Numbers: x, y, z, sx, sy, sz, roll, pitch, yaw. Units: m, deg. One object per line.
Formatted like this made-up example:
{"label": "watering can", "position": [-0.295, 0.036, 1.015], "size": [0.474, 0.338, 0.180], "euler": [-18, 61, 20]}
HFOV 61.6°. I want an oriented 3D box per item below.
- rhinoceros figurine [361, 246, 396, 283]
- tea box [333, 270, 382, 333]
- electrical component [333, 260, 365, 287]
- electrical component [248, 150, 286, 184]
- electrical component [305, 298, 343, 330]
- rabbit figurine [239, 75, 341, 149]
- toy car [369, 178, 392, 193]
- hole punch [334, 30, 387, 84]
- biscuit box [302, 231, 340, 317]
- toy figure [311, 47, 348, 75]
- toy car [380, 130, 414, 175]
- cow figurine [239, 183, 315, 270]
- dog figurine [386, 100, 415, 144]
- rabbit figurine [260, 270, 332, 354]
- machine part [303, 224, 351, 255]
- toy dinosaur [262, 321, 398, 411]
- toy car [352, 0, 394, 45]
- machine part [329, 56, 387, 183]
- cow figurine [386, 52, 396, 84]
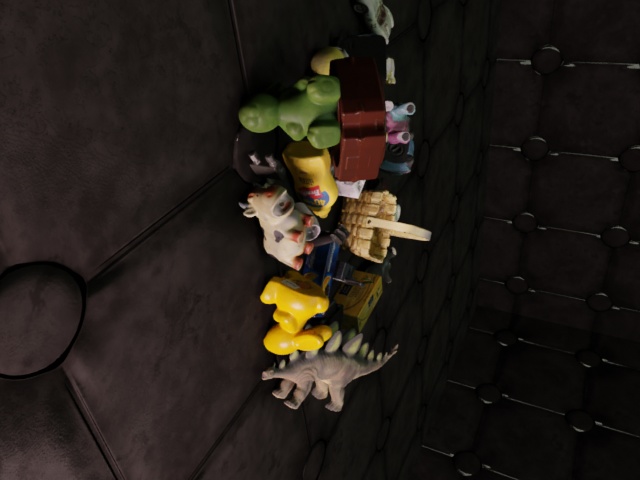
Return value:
{"label": "rhinoceros figurine", "position": [0.175, 0.083, 1.646], "size": [0.190, 0.073, 0.112], "euler": [-42, 126, -49]}
{"label": "tea box", "position": [0.098, 0.165, 1.480], "size": [0.170, 0.098, 0.068], "euler": [-56, 148, -42]}
{"label": "electrical component", "position": [0.056, 0.079, 1.332], "size": [0.074, 0.119, 0.047], "euler": [27, 76, -61]}
{"label": "electrical component", "position": [-0.094, -0.132, 0.995], "size": [0.021, 0.063, 0.094], "euler": [-67, 153, -22]}
{"label": "electrical component", "position": [0.012, 0.217, 1.371], "size": [0.115, 0.058, 0.134], "euler": [-42, 137, -54]}
{"label": "rabbit figurine", "position": [-0.061, -0.236, 0.948], "size": [0.159, 0.170, 0.121], "euler": [-119, -153, -62]}
{"label": "toy car", "position": [0.152, -0.084, 1.541], "size": [0.089, 0.053, 0.202], "euler": [36, 65, -41]}
{"label": "hole punch", "position": [0.088, -0.409, 1.223], "size": [0.092, 0.116, 0.142], "euler": [-99, -175, -62]}
{"label": "biscuit box", "position": [-0.004, 0.079, 1.275], "size": [0.062, 0.059, 0.202], "euler": [15, 87, -65]}
{"label": "toy figure", "position": [0.033, -0.327, 1.161], "size": [0.089, 0.082, 0.179], "euler": [-55, 149, -40]}
{"label": "toy car", "position": [0.215, -0.250, 1.565], "size": [0.103, 0.109, 0.161], "euler": [98, 1, -67]}
{"label": "cow figurine", "position": [-0.080, -0.034, 1.028], "size": [0.194, 0.127, 0.085], "euler": [89, 25, -56]}
{"label": "dog figurine", "position": [0.162, -0.311, 1.421], "size": [0.219, 0.192, 0.108], "euler": [-120, -149, -76]}
{"label": "rabbit figurine", "position": [-0.053, 0.171, 1.141], "size": [0.173, 0.162, 0.122], "euler": [-65, 170, 14]}
{"label": "machine part", "position": [-0.002, -0.004, 1.162], "size": [0.084, 0.139, 0.039], "euler": [-47, 117, -45]}
{"label": "toy dinosaur", "position": [0.035, 0.303, 1.296], "size": [0.471, 0.105, 0.198], "euler": [15, 95, -49]}
{"label": "toy car", "position": [0.131, -0.550, 1.295], "size": [0.201, 0.056, 0.073], "euler": [36, 68, -63]}
{"label": "machine part", "position": [0.067, -0.228, 1.025], "size": [0.200, 0.087, 0.201], "euler": [93, -11, -62]}
{"label": "cow figurine", "position": [0.141, -0.444, 1.348], "size": [0.167, 0.068, 0.098], "euler": [-18, 111, -65]}
